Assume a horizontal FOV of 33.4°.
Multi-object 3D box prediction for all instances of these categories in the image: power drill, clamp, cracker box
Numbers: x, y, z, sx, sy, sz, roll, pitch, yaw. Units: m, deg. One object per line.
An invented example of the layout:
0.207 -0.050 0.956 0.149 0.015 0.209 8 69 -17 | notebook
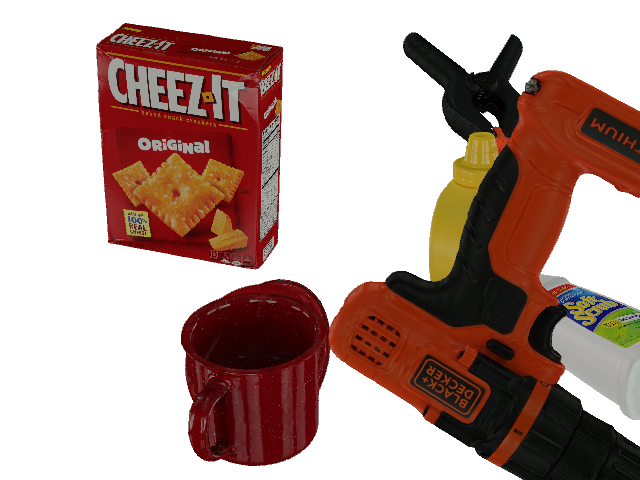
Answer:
0.121 0.026 0.529 0.184 0.188 0.057 31 9 5 | power drill
0.140 -0.145 1.014 0.120 0.039 0.171 1 45 1 | clamp
-0.125 -0.087 1.026 0.164 0.214 0.072 11 32 13 | cracker box

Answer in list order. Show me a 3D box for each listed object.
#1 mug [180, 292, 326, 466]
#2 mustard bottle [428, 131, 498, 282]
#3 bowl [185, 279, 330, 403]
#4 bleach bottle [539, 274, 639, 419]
-0.047 0.098 0.690 0.093 0.081 0.117 12 32 23 | mug
0.118 0.014 0.787 0.058 0.192 0.096 17 29 41 | mustard bottle
-0.070 0.102 0.960 0.162 0.162 0.055 0 -22 42 | bowl
0.250 0.086 1.045 0.102 0.068 0.251 -15 23 -25 | bleach bottle
